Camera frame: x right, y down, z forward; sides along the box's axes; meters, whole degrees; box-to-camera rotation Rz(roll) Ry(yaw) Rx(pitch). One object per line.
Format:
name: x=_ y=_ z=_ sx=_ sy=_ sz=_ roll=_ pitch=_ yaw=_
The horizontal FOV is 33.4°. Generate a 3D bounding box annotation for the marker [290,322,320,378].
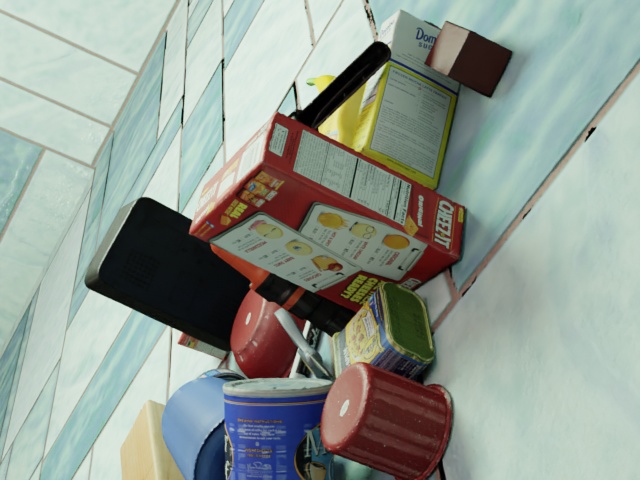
marker: x=-0.012 y=0.111 z=1.212 sx=0.020 sy=0.020 sz=0.121 roll=-20 pitch=49 yaw=64

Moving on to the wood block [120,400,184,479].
wood block: x=-0.195 y=0.304 z=1.366 sx=0.091 sy=0.090 sz=0.206 roll=-61 pitch=21 yaw=13

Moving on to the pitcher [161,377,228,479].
pitcher: x=-0.099 y=0.230 z=1.146 sx=0.149 sy=0.145 sz=0.243 roll=-36 pitch=14 yaw=-14

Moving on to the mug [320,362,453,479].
mug: x=0.048 y=0.156 z=0.920 sx=0.117 sy=0.081 sz=0.093 roll=-23 pitch=47 yaw=62

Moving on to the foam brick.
foam brick: x=0.148 y=-0.184 z=1.078 sx=0.051 sy=0.053 sz=0.078 roll=-62 pitch=21 yaw=11

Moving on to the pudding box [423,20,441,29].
pudding box: x=0.097 y=-0.188 z=1.234 sx=0.090 sy=0.039 sz=0.113 roll=-18 pitch=50 yaw=65

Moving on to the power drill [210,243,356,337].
power drill: x=-0.008 y=0.001 z=1.157 sx=0.057 sy=0.184 sz=0.187 roll=-46 pitch=9 yaw=44

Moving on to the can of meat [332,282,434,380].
can of meat: x=0.059 y=0.100 z=0.992 sx=0.084 sy=0.057 sz=0.102 roll=-53 pitch=24 yaw=30

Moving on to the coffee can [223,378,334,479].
coffee can: x=-0.037 y=0.202 z=0.981 sx=0.103 sy=0.102 sz=0.140 roll=175 pitch=94 yaw=-68

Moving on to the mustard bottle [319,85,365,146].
mustard bottle: x=0.021 y=-0.110 z=1.312 sx=0.096 sy=0.058 sz=0.191 roll=-36 pitch=36 yaw=57

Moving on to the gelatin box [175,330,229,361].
gelatin box: x=-0.167 y=0.130 z=1.507 sx=0.030 sy=0.073 sz=0.089 roll=-63 pitch=20 yaw=13

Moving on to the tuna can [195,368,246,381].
tuna can: x=-0.118 y=0.200 z=1.288 sx=0.034 sy=0.086 sz=0.086 roll=9 pitch=76 yaw=68

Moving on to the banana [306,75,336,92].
banana: x=0.003 y=-0.165 z=1.426 sx=0.070 sy=0.037 sz=0.197 roll=-32 pitch=30 yaw=33

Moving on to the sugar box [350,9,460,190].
sugar box: x=0.093 y=-0.143 z=1.118 sx=0.048 sy=0.093 sz=0.176 roll=-29 pitch=41 yaw=57

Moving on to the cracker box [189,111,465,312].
cracker box: x=0.006 y=-0.020 z=1.026 sx=0.164 sy=0.213 sz=0.072 roll=-39 pitch=32 yaw=52

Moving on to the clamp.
clamp: x=-0.025 y=-0.111 z=1.098 sx=0.210 sy=0.036 sz=0.164 roll=-39 pitch=6 yaw=46

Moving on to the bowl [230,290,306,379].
bowl: x=-0.065 y=0.104 z=1.303 sx=0.162 sy=0.055 sz=0.162 roll=-52 pitch=25 yaw=36

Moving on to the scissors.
scissors: x=-0.017 y=0.105 z=1.087 sx=0.016 sy=0.096 sz=0.202 roll=-33 pitch=-8 yaw=-6
